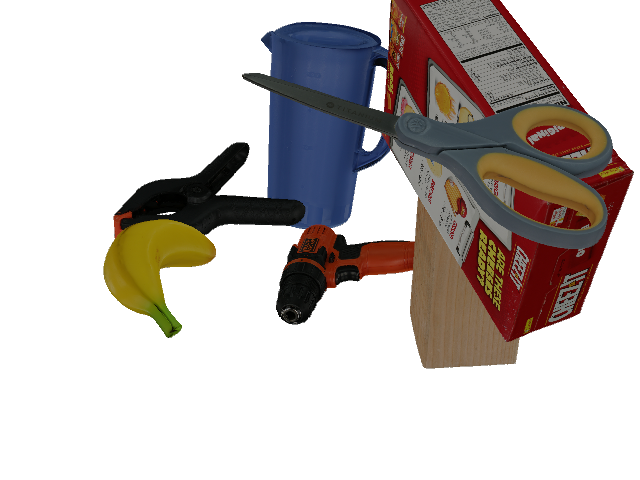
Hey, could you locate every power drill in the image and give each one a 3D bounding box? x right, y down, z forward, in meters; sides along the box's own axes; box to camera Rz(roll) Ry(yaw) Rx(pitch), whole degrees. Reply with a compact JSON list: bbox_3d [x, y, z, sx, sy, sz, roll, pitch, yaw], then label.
[{"bbox_3d":[0.050,0.037,1.194,0.188,0.057,0.184,1,29,11],"label":"power drill"}]

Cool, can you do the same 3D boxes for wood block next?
[{"bbox_3d":[0.135,0.008,0.965,0.091,0.206,0.090,-2,35,-4],"label":"wood block"}]

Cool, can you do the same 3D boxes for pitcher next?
[{"bbox_3d":[0.006,-0.139,1.314,0.144,0.243,0.149,-5,26,-23],"label":"pitcher"}]

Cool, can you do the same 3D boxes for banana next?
[{"bbox_3d":[-0.118,0.017,0.770,0.037,0.069,0.197,-38,11,12],"label":"banana"}]

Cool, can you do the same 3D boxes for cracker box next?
[{"bbox_3d":[0.119,-0.063,0.750,0.072,0.214,0.164,-20,-33,-13],"label":"cracker box"}]

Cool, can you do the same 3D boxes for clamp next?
[{"bbox_3d":[-0.112,-0.041,0.982,0.171,0.039,0.120,-11,37,-21],"label":"clamp"}]

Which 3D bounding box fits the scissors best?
[{"bbox_3d":[0.066,-0.064,0.561,0.202,0.096,0.016,33,-33,18],"label":"scissors"}]
